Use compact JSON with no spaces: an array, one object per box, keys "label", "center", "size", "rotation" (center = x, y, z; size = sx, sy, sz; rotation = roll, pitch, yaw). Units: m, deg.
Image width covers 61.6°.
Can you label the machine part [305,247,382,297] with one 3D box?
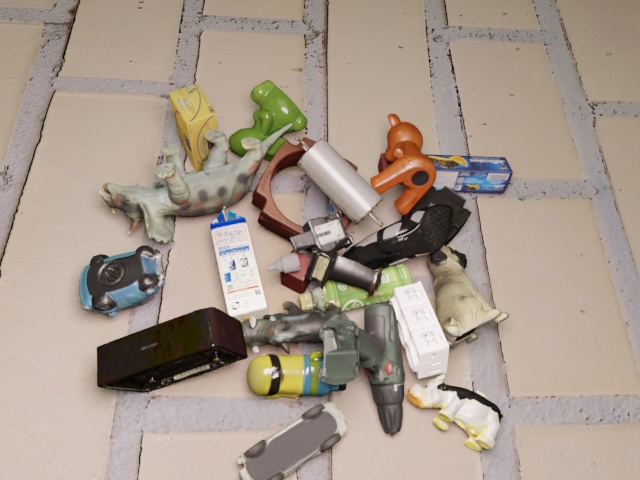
[{"label":"machine part","center":[0.045,0.062,0.997],"size":[0.139,0.084,0.039],"rotation":[16,27,0]}]

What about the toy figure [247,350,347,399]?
[{"label":"toy figure","center":[-0.040,0.238,0.961],"size":[0.180,0.089,0.082],"rotation":[3,61,-2]}]

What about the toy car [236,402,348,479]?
[{"label":"toy car","center":[-0.046,0.352,0.921],"size":[0.202,0.056,0.073],"rotation":[-28,74,-17]}]

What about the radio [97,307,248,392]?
[{"label":"radio","center":[-0.247,0.191,0.911],"size":[0.230,0.131,0.073],"rotation":[-19,64,14]}]

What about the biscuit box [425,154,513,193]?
[{"label":"biscuit box","center":[0.322,-0.149,1.205],"size":[0.203,0.059,0.063],"rotation":[2,44,-5]}]

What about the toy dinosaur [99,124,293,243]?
[{"label":"toy dinosaur","center":[-0.228,-0.113,1.101],"size":[0.405,0.192,0.131],"rotation":[-17,48,-24]}]

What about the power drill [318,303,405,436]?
[{"label":"power drill","center":[0.085,0.215,0.919],"size":[0.086,0.207,0.232],"rotation":[-13,67,37]}]

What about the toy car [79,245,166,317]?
[{"label":"toy car","center":[-0.360,0.080,1.013],"size":[0.162,0.102,0.109],"rotation":[-18,62,-1]}]

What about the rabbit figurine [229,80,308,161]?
[{"label":"rabbit figurine","center":[-0.121,-0.241,1.217],"size":[0.170,0.121,0.159],"rotation":[-43,79,-4]}]

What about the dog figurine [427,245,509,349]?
[{"label":"dog figurine","center":[0.245,0.096,1.023],"size":[0.121,0.172,0.191],"rotation":[-39,65,18]}]

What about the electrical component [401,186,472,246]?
[{"label":"electrical component","center":[0.254,-0.053,1.158],"size":[0.115,0.058,0.134],"rotation":[37,66,12]}]

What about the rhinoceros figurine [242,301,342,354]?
[{"label":"rhinoceros figurine","center":[-0.046,0.164,0.975],"size":[0.190,0.073,0.112],"rotation":[-2,18,-1]}]

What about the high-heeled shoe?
[{"label":"high-heeled shoe","center":[0.158,-0.004,1.082],"size":[0.249,0.145,0.086],"rotation":[-30,104,-40]}]

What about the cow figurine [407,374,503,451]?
[{"label":"cow figurine","center":[0.244,0.293,0.966],"size":[0.167,0.068,0.098],"rotation":[33,59,9]}]

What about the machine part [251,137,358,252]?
[{"label":"machine part","center":[-0.026,-0.093,1.117],"size":[0.201,0.087,0.201],"rotation":[28,70,-5]}]

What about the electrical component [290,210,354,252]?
[{"label":"electrical component","center":[-0.002,-0.003,1.025],"size":[0.119,0.048,0.075],"rotation":[-23,82,-20]}]

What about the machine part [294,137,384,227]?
[{"label":"machine part","center":[0.038,-0.114,1.055],"size":[0.243,0.079,0.079],"rotation":[45,67,2]}]

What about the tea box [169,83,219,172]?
[{"label":"tea box","center":[-0.263,-0.237,1.152],"size":[0.068,0.169,0.098],"rotation":[-24,65,-17]}]

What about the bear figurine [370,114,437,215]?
[{"label":"bear figurine","center":[0.169,-0.169,1.135],"size":[0.132,0.120,0.196],"rotation":[-41,35,20]}]
